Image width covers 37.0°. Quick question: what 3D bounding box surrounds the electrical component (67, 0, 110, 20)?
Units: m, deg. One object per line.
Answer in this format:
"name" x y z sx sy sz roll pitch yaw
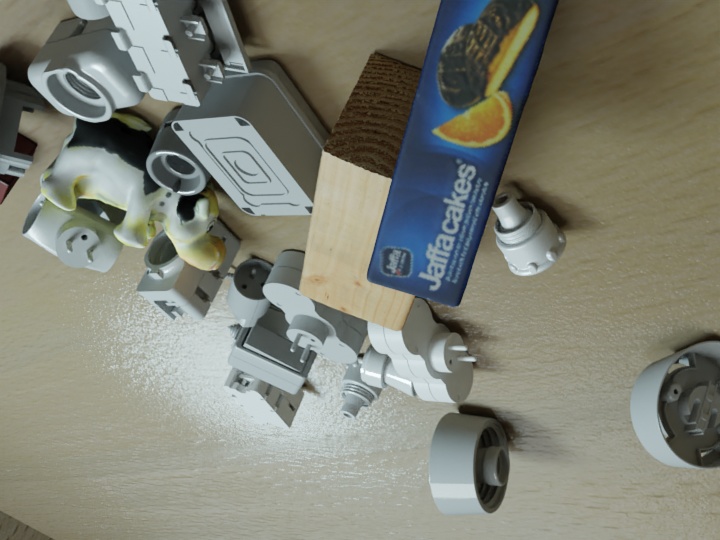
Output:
"electrical component" -0.185 -0.203 0.718 0.040 0.040 0.078 12 150 20

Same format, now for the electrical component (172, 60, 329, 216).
"electrical component" -0.074 -0.097 0.802 0.078 0.057 0.113 1 145 35

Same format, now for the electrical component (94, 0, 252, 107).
"electrical component" -0.128 -0.170 0.709 0.079 0.063 0.121 13 150 20

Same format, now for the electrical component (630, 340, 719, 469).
"electrical component" 0.271 0.111 0.866 0.099 0.099 0.064 30 157 -13

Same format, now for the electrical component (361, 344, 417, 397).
"electrical component" 0.034 0.098 1.072 0.055 0.045 0.045 13 150 19

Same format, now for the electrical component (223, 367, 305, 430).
"electrical component" -0.107 0.133 1.226 0.050 0.055 0.089 5 147 30

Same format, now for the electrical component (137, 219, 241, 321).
"electrical component" -0.159 -0.006 0.987 0.050 0.089 0.055 -2 143 38

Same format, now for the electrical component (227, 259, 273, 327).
"electrical component" -0.108 0.025 1.053 0.043 0.043 0.081 25 152 -2

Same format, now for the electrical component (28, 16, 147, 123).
"electrical component" -0.197 -0.150 0.799 0.095 0.059 0.053 -1 143 38

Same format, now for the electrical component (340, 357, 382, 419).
"electrical component" 0.000 0.126 1.125 0.048 0.062 0.048 22 154 11

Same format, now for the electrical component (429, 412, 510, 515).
"electrical component" 0.122 0.204 1.129 0.060 0.108 0.108 -3 143 29

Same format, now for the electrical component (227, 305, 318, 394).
"electrical component" -0.091 0.075 1.108 0.096 0.061 0.061 25 152 -3

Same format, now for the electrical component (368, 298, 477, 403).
"electrical component" 0.072 0.076 0.996 0.074 0.052 0.138 -1 144 37

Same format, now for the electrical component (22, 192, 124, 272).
"electrical component" -0.241 -0.026 0.914 0.077 0.043 0.079 28 -169 -27

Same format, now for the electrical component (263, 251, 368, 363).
"electrical component" -0.046 0.051 1.019 0.052 0.073 0.138 2 145 34

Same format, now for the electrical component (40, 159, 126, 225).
"electrical component" -0.241 -0.071 0.990 0.099 0.064 0.099 28 149 19

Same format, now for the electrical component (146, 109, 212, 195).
"electrical component" -0.139 -0.093 0.858 0.055 0.047 0.055 11 142 9

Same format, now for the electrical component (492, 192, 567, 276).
"electrical component" 0.119 -0.030 0.789 0.048 0.048 0.062 -7 133 43
